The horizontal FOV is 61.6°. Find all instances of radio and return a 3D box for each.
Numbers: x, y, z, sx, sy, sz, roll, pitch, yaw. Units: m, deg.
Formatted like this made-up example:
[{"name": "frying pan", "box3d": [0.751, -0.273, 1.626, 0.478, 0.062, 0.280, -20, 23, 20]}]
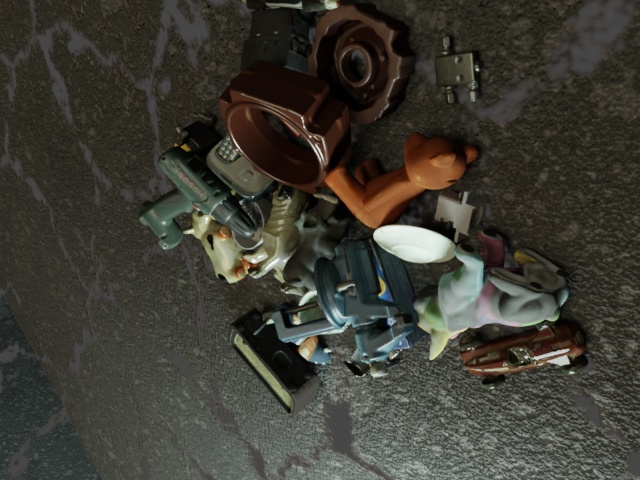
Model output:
[{"name": "radio", "box3d": [-0.103, 0.262, 1.165, 0.230, 0.073, 0.131, 44, 152, 17]}]

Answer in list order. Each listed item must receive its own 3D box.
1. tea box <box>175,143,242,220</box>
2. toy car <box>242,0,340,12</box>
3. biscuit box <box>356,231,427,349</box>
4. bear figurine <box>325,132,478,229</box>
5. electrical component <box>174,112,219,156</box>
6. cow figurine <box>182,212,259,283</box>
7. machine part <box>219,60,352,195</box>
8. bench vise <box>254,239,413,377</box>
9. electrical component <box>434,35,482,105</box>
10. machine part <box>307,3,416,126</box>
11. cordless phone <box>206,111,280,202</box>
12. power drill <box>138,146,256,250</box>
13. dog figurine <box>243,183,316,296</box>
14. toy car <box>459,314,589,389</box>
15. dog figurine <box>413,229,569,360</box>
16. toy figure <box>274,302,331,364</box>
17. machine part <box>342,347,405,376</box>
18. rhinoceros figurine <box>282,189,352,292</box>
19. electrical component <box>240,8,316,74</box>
[{"name": "tea box", "box3d": [-0.240, -0.138, 1.140, 0.170, 0.068, 0.098, 45, 132, 19]}, {"name": "toy car", "box3d": [-0.048, -0.383, 0.800, 0.202, 0.056, 0.073, 19, 126, 34]}, {"name": "biscuit box", "box3d": [0.116, 0.085, 0.922, 0.059, 0.063, 0.202, -15, 97, 46]}, {"name": "bear figurine", "box3d": [0.121, -0.105, 0.796, 0.132, 0.120, 0.196, 56, 133, 13]}, {"name": "electrical component", "box3d": [-0.251, -0.216, 1.093, 0.078, 0.102, 0.045, 47, 140, 10]}, {"name": "cow figurine", "box3d": [-0.223, 0.003, 1.180, 0.127, 0.085, 0.194, -23, 93, 39]}, {"name": "machine part", "box3d": [-0.055, -0.175, 0.873, 0.201, 0.087, 0.201, 24, 152, 19]}, {"name": "bench vise", "box3d": [0.021, 0.122, 0.871, 0.241, 0.129, 0.223, -17, 89, 18]}, {"name": "electrical component", "box3d": [0.192, -0.236, 0.741, 0.063, 0.021, 0.093, 4, 110, 41]}, {"name": "machine part", "box3d": [0.062, -0.268, 0.821, 0.180, 0.056, 0.179, 19, 121, 35]}, {"name": "cordless phone", "box3d": [-0.120, -0.179, 1.014, 0.147, 0.088, 0.184, 41, 115, 22]}, {"name": "power drill", "box3d": [-0.260, -0.058, 1.079, 0.207, 0.086, 0.232, -31, 102, 41]}, {"name": "dog figurine", "box3d": [-0.036, -0.006, 1.012, 0.190, 0.172, 0.121, -58, 34, 11]}, {"name": "toy car", "box3d": [0.296, 0.170, 0.806, 0.202, 0.053, 0.089, -29, 92, 44]}, {"name": "dog figurine", "box3d": [0.235, 0.102, 0.797, 0.192, 0.108, 0.219, 33, 132, 23]}, {"name": "toy figure", "box3d": [-0.039, 0.200, 1.119, 0.154, 0.058, 0.064, 49, 172, 12]}, {"name": "machine part", "box3d": [0.099, 0.213, 1.011, 0.084, 0.039, 0.139, 47, 131, 9]}, {"name": "rhinoceros figurine", "box3d": [-0.002, -0.003, 0.949, 0.190, 0.112, 0.073, -65, 16, 4]}, {"name": "electrical component", "box3d": [-0.071, -0.314, 0.892, 0.115, 0.058, 0.134, 9, 93, 40]}]
